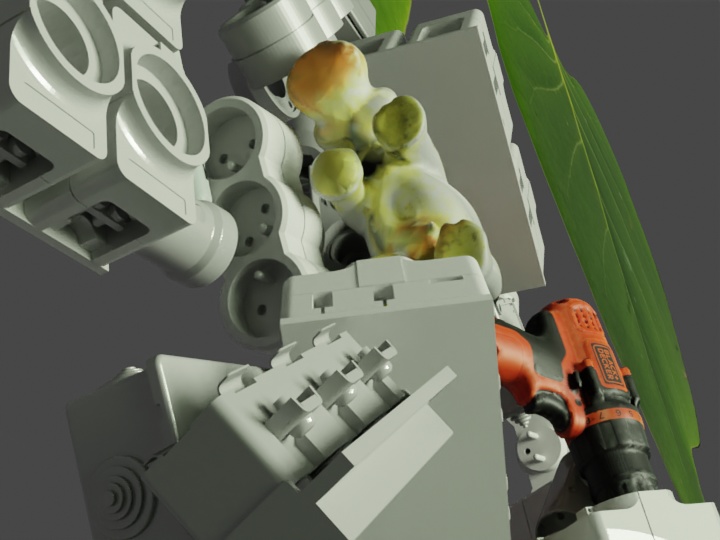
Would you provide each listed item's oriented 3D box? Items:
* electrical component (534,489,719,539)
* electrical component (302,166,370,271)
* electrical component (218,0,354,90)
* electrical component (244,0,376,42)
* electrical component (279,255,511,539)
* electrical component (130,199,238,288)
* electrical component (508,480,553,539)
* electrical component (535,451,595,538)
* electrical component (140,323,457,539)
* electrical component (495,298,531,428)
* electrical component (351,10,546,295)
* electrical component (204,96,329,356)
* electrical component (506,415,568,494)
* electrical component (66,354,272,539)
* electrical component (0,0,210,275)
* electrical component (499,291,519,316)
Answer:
[{"bbox_3d":[0.135,0.185,0.627,0.089,0.150,0.061,3,57,-27],"label":"electrical component"},{"bbox_3d":[0.000,0.000,0.636,0.063,0.079,0.121,77,5,-52],"label":"electrical component"},{"bbox_3d":[-0.033,-0.137,0.650,0.073,0.052,0.138,59,21,-20],"label":"electrical component"},{"bbox_3d":[-0.031,-0.179,0.753,0.096,0.062,0.061,53,25,-34],"label":"electrical component"},{"bbox_3d":[0.018,0.075,0.492,0.061,0.089,0.150,-96,179,-69],"label":"electrical component"},{"bbox_3d":[-0.085,-0.018,0.485,0.046,0.040,0.040,32,39,-48],"label":"electrical component"},{"bbox_3d":[0.145,0.212,0.773,0.062,0.061,0.096,34,30,-33],"label":"electrical component"},{"bbox_3d":[0.162,0.170,0.728,0.079,0.043,0.077,39,31,3],"label":"electrical component"},{"bbox_3d":[-0.018,0.064,0.378,0.063,0.078,0.121,47,19,8],"label":"electrical component"},{"bbox_3d":[0.098,0.076,0.806,0.062,0.061,0.096,-5,74,-69],"label":"electrical component"},{"bbox_3d":[0.056,-0.073,0.743,0.060,0.105,0.186,-70,145,-61],"label":"electrical component"},{"bbox_3d":[-0.043,-0.018,0.568,0.074,0.052,0.138,24,46,-62],"label":"electrical component"},{"bbox_3d":[0.152,0.146,0.877,0.074,0.052,0.138,28,43,-59],"label":"electrical component"},{"bbox_3d":[-0.062,0.085,0.416,0.100,0.048,0.099,19,51,-63],"label":"electrical component"},{"bbox_3d":[-0.123,-0.108,0.453,0.105,0.060,0.186,40,34,-51],"label":"electrical component"},{"bbox_3d":[0.114,0.024,0.925,0.045,0.045,0.055,57,23,-24],"label":"electrical component"}]
